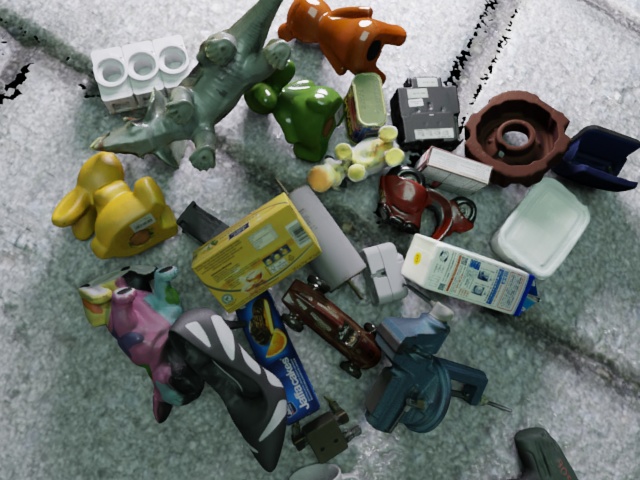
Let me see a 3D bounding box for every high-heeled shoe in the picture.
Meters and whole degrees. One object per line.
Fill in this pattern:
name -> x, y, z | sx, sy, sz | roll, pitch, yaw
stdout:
high-heeled shoe -> -0.126, 0.211, 0.737 | 0.086, 0.145, 0.248 | -22, 79, 31

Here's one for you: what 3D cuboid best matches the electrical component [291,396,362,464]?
electrical component -> 0.006, 0.297, 0.841 | 0.102, 0.045, 0.078 | -34, 110, -10

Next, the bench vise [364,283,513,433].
bench vise -> 0.180, 0.205, 0.835 | 0.240, 0.129, 0.223 | 21, 90, -26

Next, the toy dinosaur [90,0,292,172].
toy dinosaur -> -0.160, -0.243, 0.818 | 0.405, 0.192, 0.131 | -45, 125, 4

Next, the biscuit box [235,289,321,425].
biscuit box -> -0.066, 0.179, 0.831 | 0.063, 0.059, 0.202 | -25, 77, -6

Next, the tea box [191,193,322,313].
tea box -> -0.094, 0.019, 0.799 | 0.170, 0.068, 0.098 | -31, 112, 4

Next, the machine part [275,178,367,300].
machine part -> -0.002, -0.003, 0.878 | 0.079, 0.079, 0.243 | -34, 86, -12

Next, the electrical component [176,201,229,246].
electrical component -> -0.168, -0.004, 0.858 | 0.119, 0.075, 0.048 | 34, 77, 4

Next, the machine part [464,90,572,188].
machine part -> 0.342, -0.175, 0.943 | 0.179, 0.056, 0.179 | -5, 64, 10

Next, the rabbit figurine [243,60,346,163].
rabbit figurine -> -0.060, -0.221, 0.890 | 0.170, 0.159, 0.121 | 25, 87, 13

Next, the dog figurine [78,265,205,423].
dog figurine -> -0.254, 0.155, 0.802 | 0.108, 0.192, 0.219 | -30, 112, -48

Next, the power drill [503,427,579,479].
power drill -> 0.326, 0.428, 0.840 | 0.207, 0.086, 0.232 | -15, 80, -6

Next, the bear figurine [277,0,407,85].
bear figurine -> 0.031, -0.362, 0.949 | 0.196, 0.132, 0.120 | 36, 112, 29

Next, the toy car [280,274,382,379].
toy car -> 0.025, 0.136, 0.837 | 0.202, 0.053, 0.089 | 44, 75, -25

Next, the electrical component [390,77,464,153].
electrical component -> 0.188, -0.226, 0.959 | 0.115, 0.058, 0.134 | -2, 79, -10

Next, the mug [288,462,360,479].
mug -> 0.012, 0.400, 0.807 | 0.109, 0.081, 0.107 | -10, 93, -15

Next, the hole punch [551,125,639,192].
hole punch -> 0.484, -0.127, 0.948 | 0.142, 0.115, 0.092 | 13, 71, -7

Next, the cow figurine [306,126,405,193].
cow figurine -> 0.058, -0.131, 0.913 | 0.167, 0.098, 0.068 | -22, 92, 6

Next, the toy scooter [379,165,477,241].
toy scooter -> 0.171, -0.036, 0.913 | 0.184, 0.075, 0.135 | 26, 78, -7

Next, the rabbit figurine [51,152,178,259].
rabbit figurine -> -0.327, -0.057, 0.844 | 0.162, 0.121, 0.173 | -33, 71, -3
